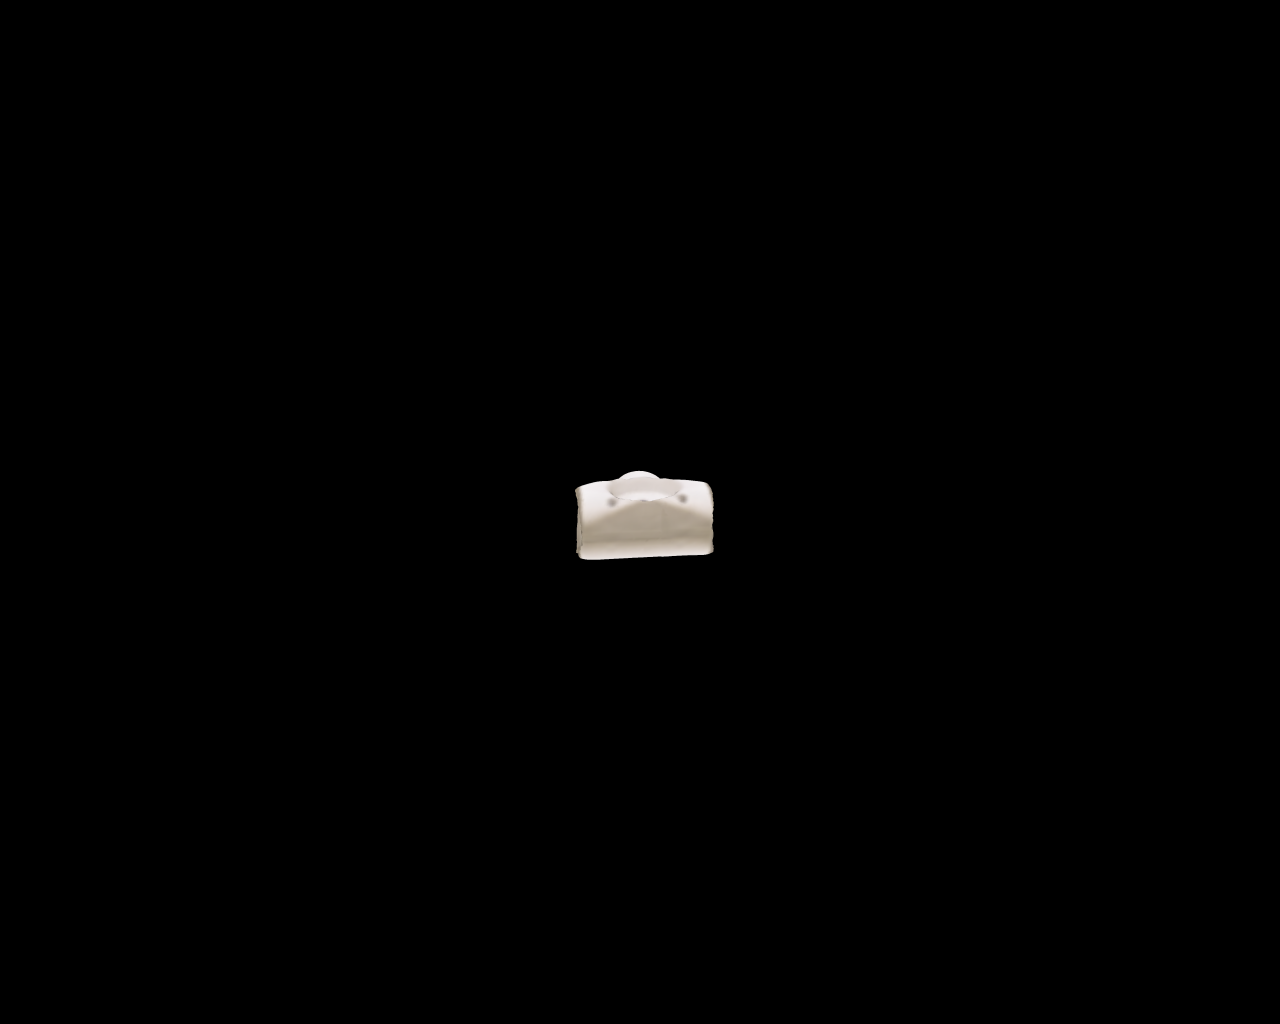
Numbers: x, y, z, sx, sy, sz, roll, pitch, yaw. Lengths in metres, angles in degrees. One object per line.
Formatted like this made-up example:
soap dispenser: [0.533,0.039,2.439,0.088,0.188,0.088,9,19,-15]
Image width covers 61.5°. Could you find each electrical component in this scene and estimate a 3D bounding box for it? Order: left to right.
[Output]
electrical component: [0.001,-0.003,0.650,0.077,0.044,0.079,-2,24,-5]
